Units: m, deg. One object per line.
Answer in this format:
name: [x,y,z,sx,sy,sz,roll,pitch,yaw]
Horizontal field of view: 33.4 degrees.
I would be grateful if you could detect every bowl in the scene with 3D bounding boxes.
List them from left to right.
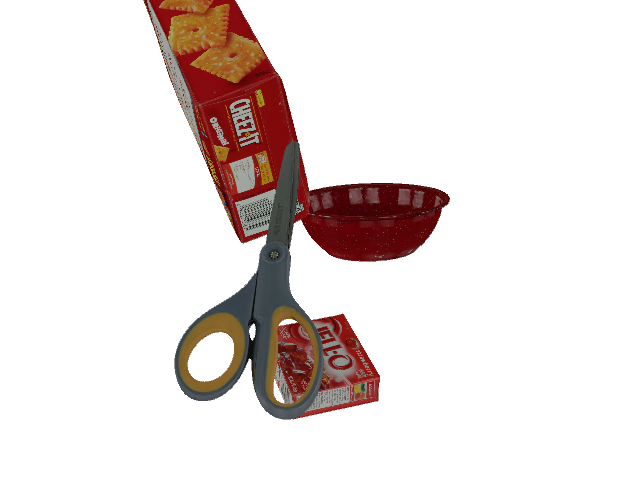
bowl: [0.051,-0.017,1.083,0.162,0.055,0.162,-3,14,0]

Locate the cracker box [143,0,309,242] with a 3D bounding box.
cracker box: [-0.083,-0.131,0.883,0.072,0.214,0.164,-21,-39,-6]

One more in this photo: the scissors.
scissors: [-0.046,0.021,0.656,0.096,0.202,0.016,-10,-36,-1]

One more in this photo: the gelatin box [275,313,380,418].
gelatin box: [-0.001,0.099,0.864,0.073,0.030,0.089,-9,35,-15]
